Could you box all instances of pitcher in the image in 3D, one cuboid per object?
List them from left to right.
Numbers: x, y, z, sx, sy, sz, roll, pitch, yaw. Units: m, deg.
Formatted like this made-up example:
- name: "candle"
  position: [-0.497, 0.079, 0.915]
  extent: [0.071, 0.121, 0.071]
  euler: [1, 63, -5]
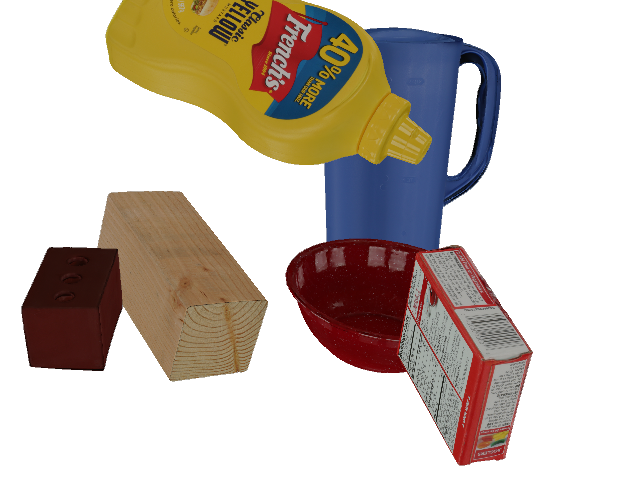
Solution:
- name: "pitcher"
  position: [0.074, -0.080, 1.022]
  extent: [0.149, 0.243, 0.144]
  euler: [13, 20, 36]

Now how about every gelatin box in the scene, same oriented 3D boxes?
- name: "gelatin box"
  position: [0.072, 0.057, 0.547]
  extent: [0.030, 0.073, 0.089]
  euler: [-6, 37, -16]

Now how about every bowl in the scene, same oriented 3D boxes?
- name: "bowl"
  position: [0.050, 0.058, 0.855]
  extent: [0.162, 0.055, 0.162]
  euler: [6, 27, -3]

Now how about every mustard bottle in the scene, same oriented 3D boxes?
- name: "mustard bottle"
  position: [-0.022, -0.098, 0.621]
  extent: [0.192, 0.096, 0.058]
  euler: [31, -25, 10]

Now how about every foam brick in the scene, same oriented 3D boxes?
- name: "foam brick"
  position: [-0.171, 0.046, 0.742]
  extent: [0.053, 0.051, 0.078]
  euler: [2, 31, -1]

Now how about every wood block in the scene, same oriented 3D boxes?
- name: "wood block"
  position: [-0.147, 0.040, 1.092]
  extent: [0.090, 0.091, 0.206]
  euler: [-3, 34, -35]
